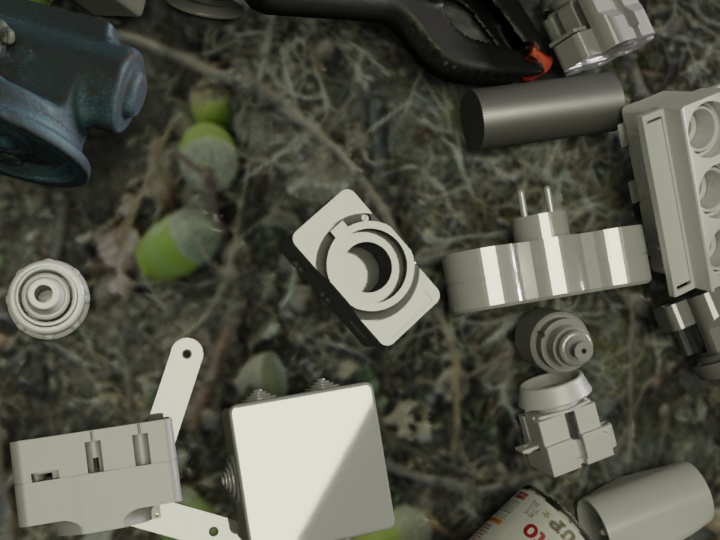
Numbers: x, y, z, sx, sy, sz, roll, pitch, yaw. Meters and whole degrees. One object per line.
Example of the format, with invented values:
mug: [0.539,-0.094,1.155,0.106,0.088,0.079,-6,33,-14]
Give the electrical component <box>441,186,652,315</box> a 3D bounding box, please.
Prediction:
electrical component: [0.119,-0.018,0.700,0.138,0.052,0.073,-9,87,-14]

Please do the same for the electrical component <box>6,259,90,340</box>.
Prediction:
electrical component: [-0.181,0.016,0.619,0.048,0.062,0.048,1,85,-13]

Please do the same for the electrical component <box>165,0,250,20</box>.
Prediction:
electrical component: [-0.091,-0.190,0.659,0.078,0.058,0.057,15,81,-51]

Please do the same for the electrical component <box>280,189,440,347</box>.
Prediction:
electrical component: [0.000,0.000,0.668,0.050,0.056,0.089,-42,95,-14]

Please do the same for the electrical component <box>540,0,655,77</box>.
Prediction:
electrical component: [0.155,-0.169,0.718,0.078,0.058,0.057,-22,86,-38]

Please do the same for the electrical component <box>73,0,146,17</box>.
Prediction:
electrical component: [-0.177,-0.190,0.638,0.076,0.083,0.047,8,80,26]

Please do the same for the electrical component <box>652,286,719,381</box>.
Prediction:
electrical component: [0.244,0.039,0.723,0.078,0.058,0.057,-20,87,-14]

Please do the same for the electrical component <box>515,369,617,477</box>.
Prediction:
electrical component: [0.130,0.097,0.696,0.066,0.048,0.055,-17,97,-15]

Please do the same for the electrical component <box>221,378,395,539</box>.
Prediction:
electrical component: [-0.034,0.118,0.650,0.100,0.048,0.099,-8,86,-17]

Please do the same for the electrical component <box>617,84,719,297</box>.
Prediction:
electrical component: [0.215,-0.055,0.705,0.079,0.063,0.121,-23,109,-21]

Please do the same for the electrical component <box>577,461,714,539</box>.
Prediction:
electrical component: [0.191,0.175,0.704,0.077,0.044,0.079,-16,89,-14]

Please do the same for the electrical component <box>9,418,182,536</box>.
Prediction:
electrical component: [-0.150,0.120,0.620,0.089,0.050,0.055,-7,84,-11]

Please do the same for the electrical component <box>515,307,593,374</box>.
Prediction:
electrical component: [0.127,0.046,0.685,0.040,0.078,0.040,-1,94,-11]
